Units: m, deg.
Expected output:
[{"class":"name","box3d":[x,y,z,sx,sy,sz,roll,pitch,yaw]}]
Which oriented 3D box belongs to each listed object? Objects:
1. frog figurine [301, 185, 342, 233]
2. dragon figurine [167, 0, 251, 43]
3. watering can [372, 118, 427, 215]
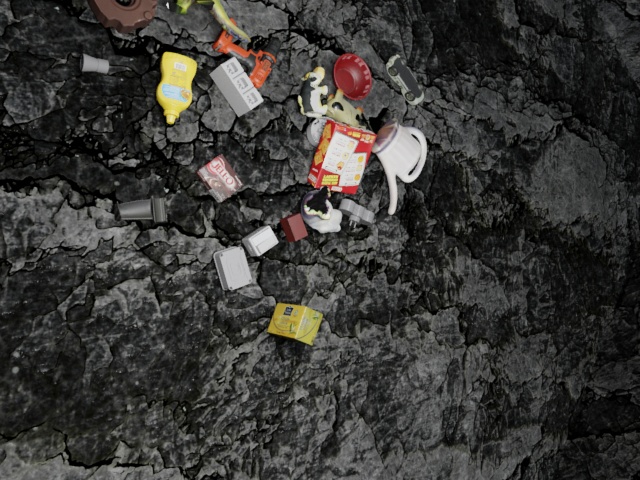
[{"class":"frog figurine","box3d":[0.005,-0.083,1.649,0.123,0.140,0.156,-23,-26,0]},{"class":"dragon figurine","box3d":[-0.357,-0.737,1.448,0.121,0.248,0.406,-28,-40,36]},{"class":"watering can","box3d":[0.268,-0.280,1.829,0.222,0.353,0.103,40,-25,-23]}]
